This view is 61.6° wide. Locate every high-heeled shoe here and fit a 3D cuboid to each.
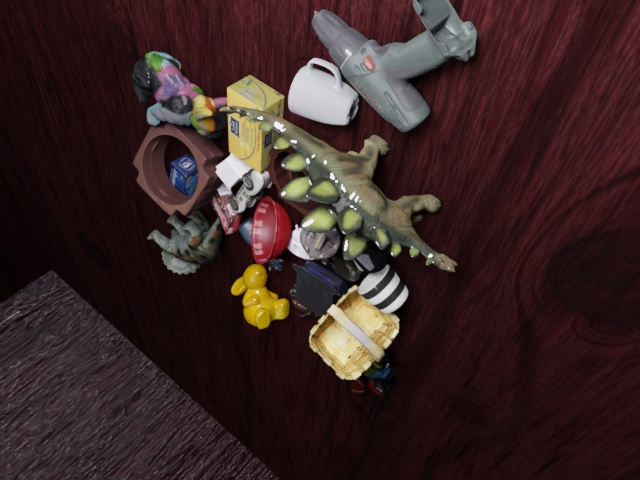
[{"bbox_3d":[0.055,-0.032,1.060,0.248,0.086,0.145,46,143,-13],"label":"high-heeled shoe"}]

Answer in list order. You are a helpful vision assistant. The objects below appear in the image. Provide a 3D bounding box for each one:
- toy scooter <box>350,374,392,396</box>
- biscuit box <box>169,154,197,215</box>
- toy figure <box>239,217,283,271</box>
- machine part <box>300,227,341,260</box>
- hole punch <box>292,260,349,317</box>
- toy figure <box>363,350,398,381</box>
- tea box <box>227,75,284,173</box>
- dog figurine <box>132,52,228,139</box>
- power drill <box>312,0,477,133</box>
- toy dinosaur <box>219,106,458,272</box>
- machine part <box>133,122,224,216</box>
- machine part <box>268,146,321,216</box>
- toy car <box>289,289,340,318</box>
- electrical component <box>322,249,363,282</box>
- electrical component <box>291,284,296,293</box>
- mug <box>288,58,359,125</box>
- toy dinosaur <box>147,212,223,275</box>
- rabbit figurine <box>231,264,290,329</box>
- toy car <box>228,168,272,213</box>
[{"bbox_3d":[0.097,0.352,1.436,0.184,0.075,0.135,43,149,-1],"label":"toy scooter"},{"bbox_3d":[-0.374,-0.150,1.471,0.063,0.059,0.202,44,147,7],"label":"biscuit box"},{"bbox_3d":[-0.143,0.012,1.375,0.154,0.058,0.064,50,155,-12],"label":"toy figure"},{"bbox_3d":[-0.002,-0.003,1.106,0.079,0.079,0.243,50,178,-3],"label":"machine part"},{"bbox_3d":[0.009,0.105,1.269,0.142,0.092,0.115,32,137,28],"label":"hole punch"},{"bbox_3d":[0.106,0.285,1.327,0.180,0.089,0.082,41,126,-10],"label":"toy figure"},{"bbox_3d":[-0.132,-0.232,1.092,0.098,0.068,0.169,34,146,20],"label":"tea box"},{"bbox_3d":[-0.289,-0.313,1.164,0.219,0.108,0.191,13,131,36],"label":"dog figurine"},{"bbox_3d":[0.103,-0.274,0.763,0.232,0.086,0.207,52,144,-9],"label":"power drill"},{"bbox_3d":[0.042,-0.094,0.915,0.471,0.198,0.105,42,144,7],"label":"toy dinosaur"},{"bbox_3d":[-0.342,-0.177,1.315,0.201,0.087,0.201,43,120,6],"label":"machine part"},{"bbox_3d":[-0.030,-0.130,1.093,0.180,0.056,0.179,31,143,27],"label":"machine part"},{"bbox_3d":[-0.008,0.178,1.396,0.202,0.053,0.089,11,135,42],"label":"toy car"},{"bbox_3d":[0.050,0.058,1.205,0.102,0.045,0.078,34,144,22],"label":"electrical component"},{"bbox_3d":[-0.046,0.114,1.359,0.021,0.063,0.094,41,148,9],"label":"electrical component"},{"bbox_3d":[0.013,-0.247,0.906,0.107,0.081,0.109,26,135,12],"label":"mug"},{"bbox_3d":[-0.367,0.012,1.593,0.405,0.131,0.192,-3,135,46],"label":"toy dinosaur"},{"bbox_3d":[-0.174,0.144,1.526,0.163,0.122,0.173,20,125,51],"label":"rabbit figurine"},{"bbox_3d":[-0.153,-0.118,1.231,0.056,0.073,0.201,49,148,0],"label":"toy car"}]
